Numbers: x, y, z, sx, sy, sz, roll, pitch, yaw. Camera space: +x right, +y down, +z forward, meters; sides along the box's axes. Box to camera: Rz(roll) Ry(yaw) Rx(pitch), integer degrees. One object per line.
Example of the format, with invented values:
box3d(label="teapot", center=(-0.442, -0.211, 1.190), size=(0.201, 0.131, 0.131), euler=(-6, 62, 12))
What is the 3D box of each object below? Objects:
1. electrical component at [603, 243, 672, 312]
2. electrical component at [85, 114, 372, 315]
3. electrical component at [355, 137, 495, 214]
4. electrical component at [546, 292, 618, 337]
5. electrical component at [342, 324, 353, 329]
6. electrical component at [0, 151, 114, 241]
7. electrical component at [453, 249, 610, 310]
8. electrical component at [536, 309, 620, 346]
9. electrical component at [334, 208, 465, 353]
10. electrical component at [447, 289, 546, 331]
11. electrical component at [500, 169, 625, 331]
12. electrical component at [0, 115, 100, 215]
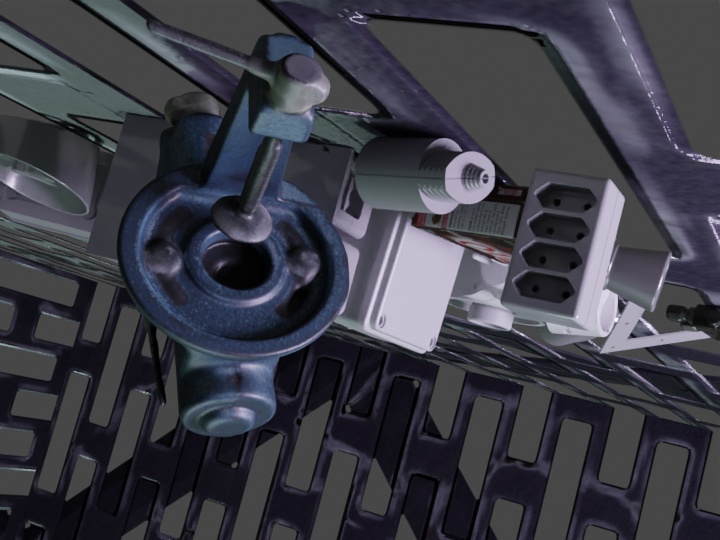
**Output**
box3d(label="electrical component", center=(0.182, -0.001, 0.760), size=(0.065, 0.044, 0.044), euler=(18, 174, 17))
box3d(label="electrical component", center=(-0.089, -0.039, 0.760), size=(0.186, 0.105, 0.060), euler=(12, 173, 26))
box3d(label="electrical component", center=(0.041, -0.054, 0.618), size=(0.081, 0.043, 0.043), euler=(8, 170, 45))
box3d(label="electrical component", center=(0.193, 0.030, 0.932), size=(0.047, 0.055, 0.055), euler=(7, 170, 31))
box3d(label="electrical component", center=(0.000, 0.000, 0.923), size=(0.048, 0.099, 0.099), euler=(3, 174, -3))
box3d(label="electrical component", center=(-0.270, -0.074, 0.991), size=(0.113, 0.078, 0.057), euler=(14, 171, 5))
box3d(label="electrical component", center=(0.120, 0.000, 0.843), size=(0.074, 0.052, 0.138), euler=(21, 171, -39))
box3d(label="electrical component", center=(0.218, 0.044, 1.015), size=(0.079, 0.044, 0.077), euler=(1, 166, -14))
box3d(label="electrical component", center=(0.025, -0.003, 0.800), size=(0.056, 0.108, 0.109), euler=(14, 174, 30))
box3d(label="electrical component", center=(0.124, 0.021, 0.974), size=(0.108, 0.060, 0.108), euler=(15, 173, 2))
box3d(label="electrical component", center=(0.126, -0.008, 0.640), size=(0.047, 0.083, 0.076), euler=(12, 172, 28))
box3d(label="electrical component", center=(-0.271, -0.091, 0.911), size=(0.099, 0.064, 0.099), euler=(15, 174, 2))
